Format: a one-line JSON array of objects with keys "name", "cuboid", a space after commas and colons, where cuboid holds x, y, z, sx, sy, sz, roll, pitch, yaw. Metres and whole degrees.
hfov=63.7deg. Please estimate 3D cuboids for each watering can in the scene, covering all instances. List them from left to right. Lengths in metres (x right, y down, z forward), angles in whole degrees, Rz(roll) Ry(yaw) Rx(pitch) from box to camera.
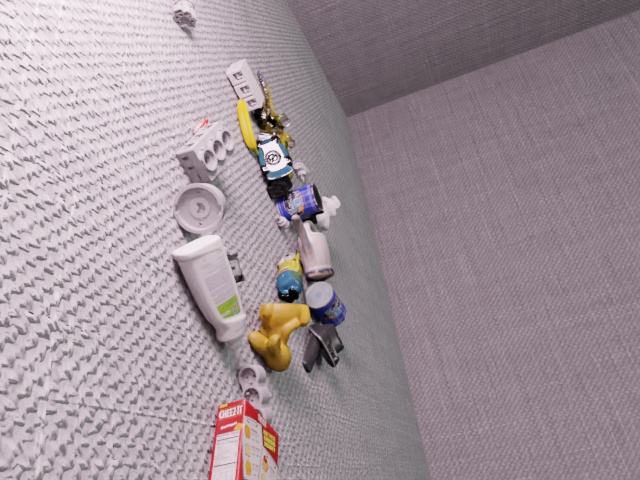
[{"name": "watering can", "cuboid": [-0.030, 0.034, 1.794, 0.345, 0.104, 0.227, 35, 41, -73]}]

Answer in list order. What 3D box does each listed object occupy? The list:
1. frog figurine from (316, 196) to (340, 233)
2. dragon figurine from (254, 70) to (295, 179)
[{"name": "frog figurine", "cuboid": [0.006, -0.100, 1.994, 0.124, 0.159, 0.136, -49, 121, -72]}, {"name": "dragon figurine", "cuboid": [-0.165, -0.400, 1.914, 0.240, 0.122, 0.415, 86, -8, -76]}]
